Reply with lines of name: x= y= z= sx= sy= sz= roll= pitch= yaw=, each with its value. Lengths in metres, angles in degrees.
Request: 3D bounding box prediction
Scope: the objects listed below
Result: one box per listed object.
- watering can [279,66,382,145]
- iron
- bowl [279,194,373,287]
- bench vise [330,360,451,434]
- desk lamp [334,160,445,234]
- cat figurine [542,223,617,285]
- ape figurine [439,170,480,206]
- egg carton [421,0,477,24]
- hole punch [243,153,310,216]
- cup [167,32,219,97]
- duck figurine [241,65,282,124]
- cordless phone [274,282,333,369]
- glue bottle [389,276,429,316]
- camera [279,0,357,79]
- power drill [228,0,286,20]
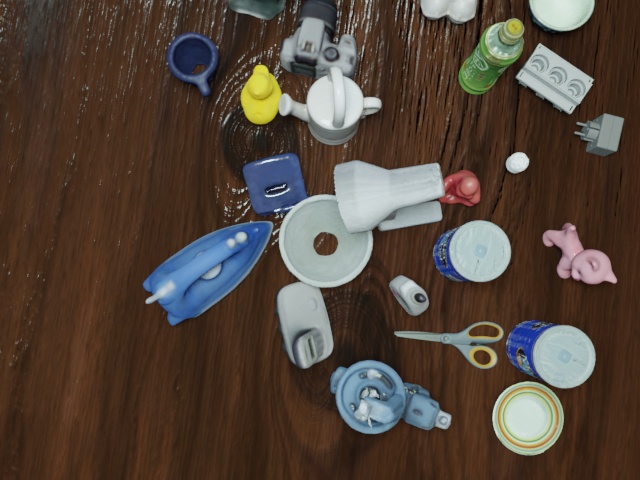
watering can: x=0.019 y=-0.235 z=1.005 sx=0.173 sy=0.194 sz=0.101 roll=-25 pitch=86 yaw=-2
iron: x=-0.192 y=0.039 z=1.008 sx=0.258 sy=0.141 sz=0.118 roll=-37 pitch=87 yaw=-3
bowl: x=0.010 y=0.004 z=1.047 sx=0.167 sy=0.074 sz=0.167 roll=0 pitch=86 yaw=-1
bench vise: x=0.123 y=0.266 z=0.958 sx=0.207 sy=0.219 sz=0.121 roll=0 pitch=86 yaw=-1
desk lamp: x=0.123 y=-0.079 z=0.985 sx=0.203 sy=0.213 sz=0.118 roll=-10 pitch=86 yaw=-1
cat figurine: x=0.472 y=0.029 z=1.031 sx=0.067 sy=0.117 sz=0.128 roll=-26 pitch=87 yaw=-2
ape figurine: x=0.263 y=-0.096 z=1.050 sx=0.078 sy=0.092 sz=0.076 roll=43 pitch=87 yaw=2
egg carton: x=0.250 y=-0.489 z=1.089 sx=0.107 sy=0.069 sz=0.150 roll=9 pitch=86 yaw=0
hole punch: x=-0.078 y=-0.100 z=1.045 sx=0.108 sy=0.091 sz=0.101 roll=-15 pitch=86 yaw=-2
cup: x=-0.221 y=-0.310 z=1.056 sx=0.091 sy=0.095 sz=0.118 roll=-22 pitch=86 yaw=-2
duck figurine: x=-0.111 y=-0.272 z=1.059 sx=0.077 sy=0.086 sz=0.105 roll=5 pitch=86 yaw=0
cordless phone: x=-0.030 y=0.146 z=0.981 sx=0.094 sy=0.185 sz=0.148 roll=-16 pitch=86 yaw=-2
glue bottle: x=0.161 y=0.098 z=0.994 sx=0.037 sy=0.173 sz=0.078 roll=-39 pitch=87 yaw=-3
camera: x=0.005 y=-0.379 z=1.061 sx=0.143 sy=0.101 sz=0.137 roll=12 pitch=86 yaw=0
power drill: x=-0.129 y=-0.479 z=1.012 sx=0.229 sy=0.208 sz=0.076 roll=14 pitch=86 yaw=0
